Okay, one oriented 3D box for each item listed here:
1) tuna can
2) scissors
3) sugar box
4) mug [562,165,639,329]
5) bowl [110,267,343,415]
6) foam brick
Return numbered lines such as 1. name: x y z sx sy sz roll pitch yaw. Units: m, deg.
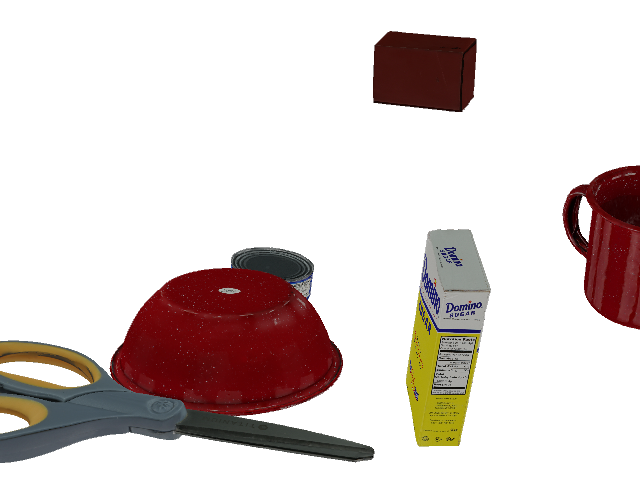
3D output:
1. tuna can: -0.051 0.038 1.096 0.086 0.034 0.086 6 21 -2
2. scissors: -0.087 0.085 0.469 0.202 0.016 0.096 14 27 26
3. sugar box: 0.108 0.087 0.939 0.048 0.176 0.093 -1 33 -4
4. mug: 0.213 0.002 0.723 0.093 0.081 0.117 -28 40 -35
5. bowl: -0.064 0.060 0.733 0.162 0.055 0.162 1 18 -1
6. foam brick: 0.087 -0.142 0.895 0.078 0.051 0.053 9 26 18
